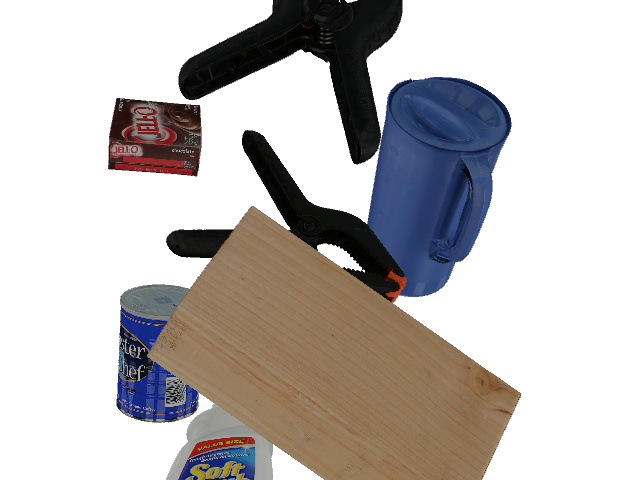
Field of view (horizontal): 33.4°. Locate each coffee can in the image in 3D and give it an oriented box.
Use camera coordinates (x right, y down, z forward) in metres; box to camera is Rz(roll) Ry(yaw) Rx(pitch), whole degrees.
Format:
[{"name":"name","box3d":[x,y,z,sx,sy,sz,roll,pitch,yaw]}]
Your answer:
[{"name":"coffee can","box3d":[-0.196,0.137,1.306,0.103,0.140,0.103,5,17,-2]}]

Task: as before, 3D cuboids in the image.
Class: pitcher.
[{"name":"pitcher","box3d":[0.121,-0.046,1.186,0.145,0.243,0.149,23,44,13]}]

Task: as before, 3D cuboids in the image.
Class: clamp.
[{"name":"clamp","box3d":[0.009,-0.119,0.635,0.120,0.171,0.039,32,-28,6]},{"name":"clamp","box3d":[-0.024,0.001,0.962,0.210,0.164,0.036,34,-39,7]}]

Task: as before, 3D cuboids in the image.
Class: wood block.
[{"name":"wood block","box3d":[0.007,0.085,0.674,0.206,0.090,0.090,35,-33,-2]}]

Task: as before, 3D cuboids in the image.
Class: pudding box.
[{"name":"pudding box","box3d":[-0.168,-0.106,1.087,0.090,0.039,0.113,5,26,-9]}]

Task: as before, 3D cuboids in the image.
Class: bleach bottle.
[{"name":"bleach bottle","box3d":[-0.089,0.208,0.866,0.102,0.068,0.251,-1,25,-1]}]
